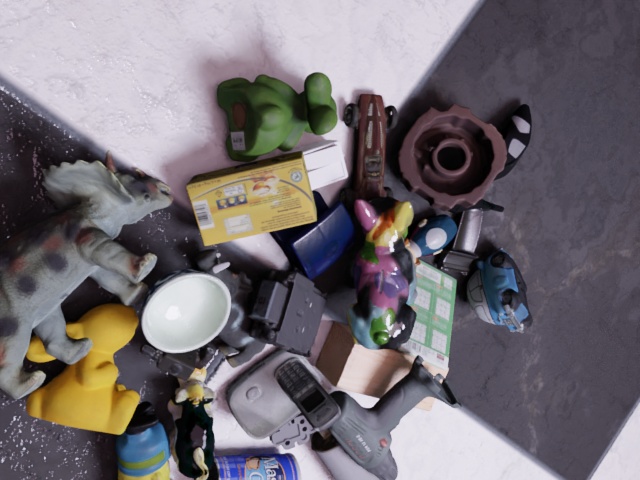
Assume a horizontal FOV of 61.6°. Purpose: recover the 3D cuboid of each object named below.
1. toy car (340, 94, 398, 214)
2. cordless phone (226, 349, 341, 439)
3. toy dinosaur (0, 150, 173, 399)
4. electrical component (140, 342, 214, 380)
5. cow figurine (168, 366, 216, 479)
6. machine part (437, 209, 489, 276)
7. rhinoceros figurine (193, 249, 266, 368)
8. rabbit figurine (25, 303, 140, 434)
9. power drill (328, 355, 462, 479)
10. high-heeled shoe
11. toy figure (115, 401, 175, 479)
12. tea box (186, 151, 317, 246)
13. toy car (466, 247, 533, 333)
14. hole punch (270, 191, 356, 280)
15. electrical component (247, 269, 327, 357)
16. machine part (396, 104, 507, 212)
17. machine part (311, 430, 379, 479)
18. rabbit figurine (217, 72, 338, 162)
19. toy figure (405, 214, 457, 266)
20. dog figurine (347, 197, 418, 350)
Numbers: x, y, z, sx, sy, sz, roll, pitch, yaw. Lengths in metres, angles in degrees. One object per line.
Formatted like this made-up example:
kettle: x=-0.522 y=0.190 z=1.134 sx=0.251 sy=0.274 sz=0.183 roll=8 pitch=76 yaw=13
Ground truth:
toy car: x=0.083 y=-0.136 z=0.885 sx=0.089 sy=0.053 sz=0.202 roll=-1 pitch=103 yaw=-20
cordless phone: x=-0.053 y=0.263 z=0.837 sx=0.146 sy=0.184 sz=0.088 roll=-35 pitch=117 yaw=-14
toy dinosaur: x=-0.340 y=0.049 z=0.658 sx=0.192 sy=0.131 sz=0.405 roll=42 pitch=73 yaw=5
electrical component: x=-0.212 y=0.163 z=0.804 sx=0.102 sy=0.078 sz=0.045 roll=34 pitch=100 yaw=-15
cow figurine: x=-0.195 y=0.276 z=0.824 sx=0.068 sy=0.098 sz=0.167 roll=-4 pitch=97 yaw=-19
machine part: x=0.267 y=-0.005 z=1.002 sx=0.084 sy=0.039 sz=0.138 roll=16 pitch=96 yaw=-21
rhinoceros figurine: x=-0.142 y=0.104 z=0.824 sx=0.112 sy=0.073 sz=0.190 roll=-33 pitch=112 yaw=-13
rabbit figurine: x=-0.323 y=0.167 z=0.753 sx=0.162 sy=0.122 sz=0.173 roll=22 pitch=78 yaw=-17
power drill: x=0.127 y=0.295 z=0.891 sx=0.207 sy=0.086 sz=0.231 roll=-36 pitch=120 yaw=14
high-heeled shoe: x=0.290 y=-0.156 z=0.978 sx=0.145 sy=0.086 sz=0.248 roll=19 pitch=73 yaw=4
toy figure: x=-0.270 y=0.338 z=0.815 sx=0.089 sy=0.082 sz=0.180 roll=-5 pitch=111 yaw=-4
tea box: x=-0.096 y=-0.061 z=0.781 sx=0.170 sy=0.068 sz=0.098 roll=-11 pitch=109 yaw=1
toy car: x=0.332 y=0.103 z=1.013 sx=0.103 sy=0.162 sz=0.109 roll=-22 pitch=128 yaw=29
hole punch: x=-0.002 y=-0.003 z=0.857 sx=0.142 sy=0.092 sz=0.115 roll=-42 pitch=118 yaw=-14
electrical component: x=-0.051 y=0.111 z=0.833 sx=0.134 sy=0.058 sz=0.115 roll=36 pitch=63 yaw=-51
machine part: x=0.217 y=-0.136 z=0.904 sx=0.179 sy=0.056 sz=0.179 roll=0 pitch=83 yaw=0
machine part: x=0.054 y=0.407 z=0.974 sx=0.079 sy=0.079 sz=0.243 roll=-36 pitch=114 yaw=-13
rabbit figurine: x=-0.041 y=-0.191 z=0.777 sx=0.170 sy=0.159 sz=0.121 roll=-18 pitch=99 yaw=-35
toy figure: x=0.171 y=0.010 z=0.954 sx=0.154 sy=0.057 sz=0.064 roll=-34 pitch=74 yaw=-12
dog figurine: x=0.097 y=0.040 z=0.839 sx=0.109 sy=0.191 sz=0.218 roll=3 pitch=129 yaw=14
